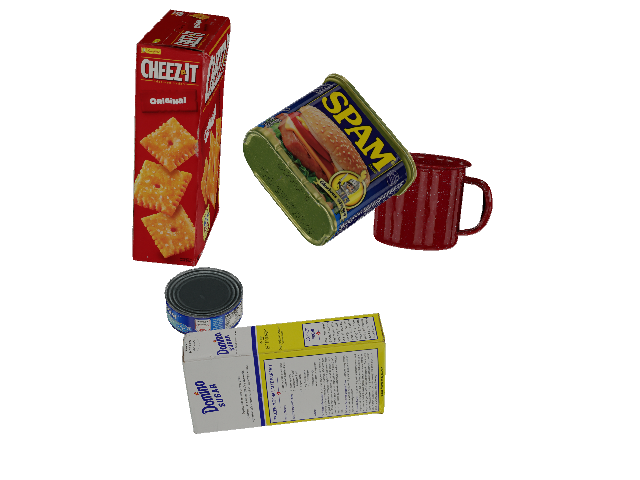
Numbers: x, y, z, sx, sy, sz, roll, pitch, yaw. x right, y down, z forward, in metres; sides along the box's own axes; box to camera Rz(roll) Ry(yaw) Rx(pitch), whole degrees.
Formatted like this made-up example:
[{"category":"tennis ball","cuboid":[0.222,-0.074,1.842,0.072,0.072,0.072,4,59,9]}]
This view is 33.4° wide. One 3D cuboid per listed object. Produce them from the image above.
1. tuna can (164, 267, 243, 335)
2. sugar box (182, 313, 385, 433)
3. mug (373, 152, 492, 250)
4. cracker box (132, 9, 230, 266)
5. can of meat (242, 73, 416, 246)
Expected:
[{"category":"tuna can","cuboid":[-0.128,0.068,1.177,0.086,0.034,0.086,1,36,-1]},{"category":"sugar box","cuboid":[-0.031,0.119,0.953,0.176,0.093,0.048,-4,36,-1]},{"category":"mug","cuboid":[0.105,-0.036,1.011,0.117,0.081,0.093,8,12,17]},{"category":"cracker box","cuboid":[-0.136,-0.105,1.055,0.072,0.214,0.164,6,23,0]},{"category":"can of meat","cuboid":[0.004,-0.058,0.778,0.083,0.102,0.058,-35,-8,-27]}]
